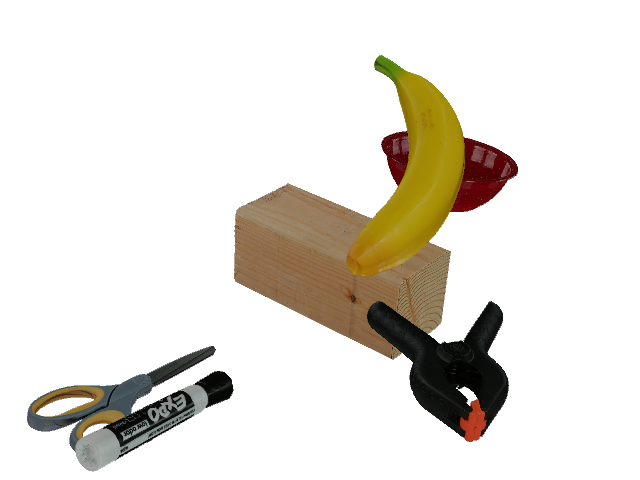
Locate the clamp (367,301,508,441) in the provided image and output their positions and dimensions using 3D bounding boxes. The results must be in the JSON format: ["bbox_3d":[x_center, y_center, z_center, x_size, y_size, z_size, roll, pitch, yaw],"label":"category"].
[{"bbox_3d":[0.118,0.099,0.886,0.120,0.039,0.171,-9,35,-12],"label":"clamp"}]

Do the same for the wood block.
[{"bbox_3d":[0.017,0.027,1.086,0.206,0.091,0.090,24,36,31],"label":"wood block"}]

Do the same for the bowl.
[{"bbox_3d":[0.146,-0.076,1.249,0.162,0.055,0.162,8,24,-4],"label":"bowl"}]

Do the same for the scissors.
[{"bbox_3d":[-0.158,0.142,0.949,0.201,0.016,0.096,-11,35,-34],"label":"scissors"}]

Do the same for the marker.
[{"bbox_3d":[-0.090,0.100,0.607,0.020,0.020,0.120,0,12,33],"label":"marker"}]

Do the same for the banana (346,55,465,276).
[{"bbox_3d":[0.060,-0.046,0.703,0.069,0.197,0.037,7,-42,3],"label":"banana"}]
